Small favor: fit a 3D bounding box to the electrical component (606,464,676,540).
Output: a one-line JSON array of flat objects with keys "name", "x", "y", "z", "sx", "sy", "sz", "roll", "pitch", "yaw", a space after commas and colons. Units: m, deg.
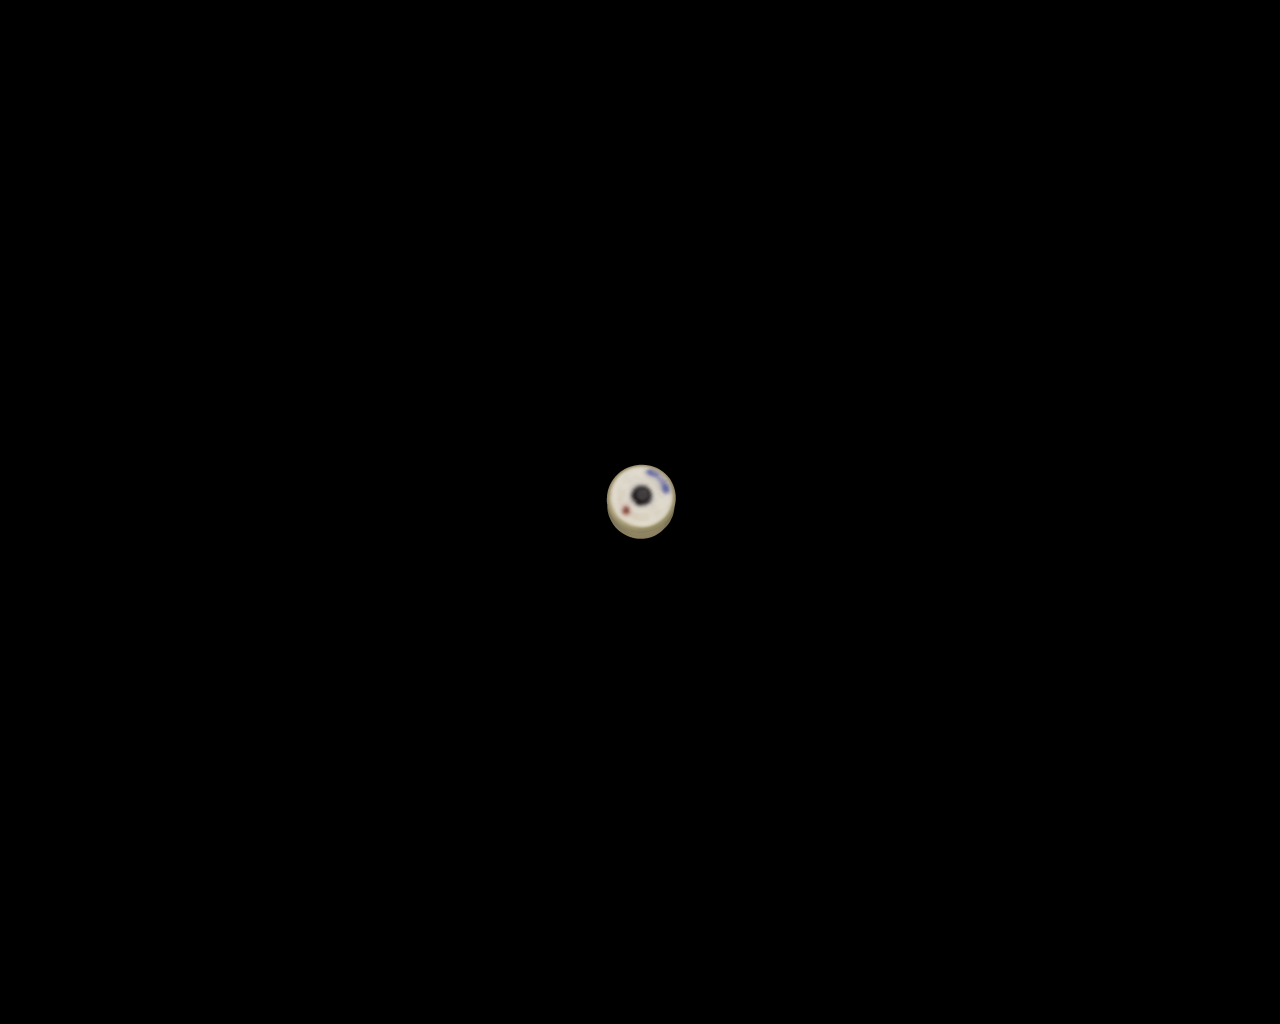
[{"name": "electrical component", "x": 0.001, "y": -0.003, "z": 0.650, "sx": 0.040, "sy": 0.040, "sz": 0.078, "roll": 0, "pitch": -12, "yaw": 0}]
